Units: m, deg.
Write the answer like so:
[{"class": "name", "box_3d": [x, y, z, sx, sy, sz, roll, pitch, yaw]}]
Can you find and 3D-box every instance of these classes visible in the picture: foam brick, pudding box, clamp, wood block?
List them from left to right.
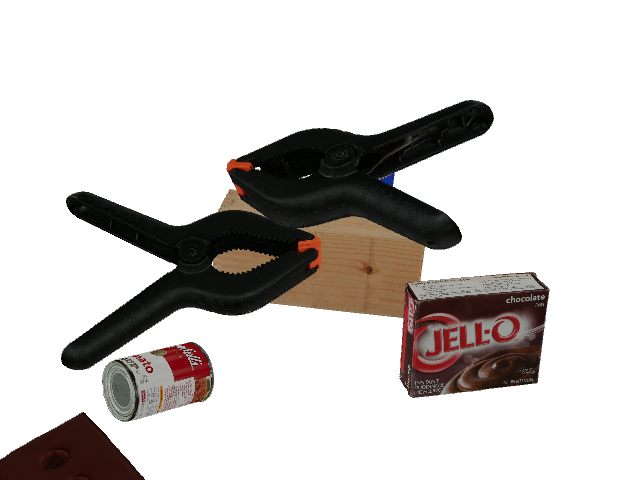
[{"class": "foam brick", "box_3d": [-0.109, 0.130, 0.496, 0.052, 0.051, 0.078, -28, 42, -28]}, {"class": "clamp", "box_3d": [-0.106, 0.012, 0.843, 0.210, 0.164, 0.036, -11, -36, -8]}, {"class": "wood block", "box_3d": [-0.001, 0.013, 1.089, 0.206, 0.091, 0.090, 7, 22, 3]}, {"class": "clamp", "box_3d": [0.021, -0.034, 0.659, 0.172, 0.039, 0.120, -9, 36, 19]}, {"class": "pudding box", "box_3d": [0.122, 0.075, 0.860, 0.113, 0.090, 0.039, -6, 28, -13]}]

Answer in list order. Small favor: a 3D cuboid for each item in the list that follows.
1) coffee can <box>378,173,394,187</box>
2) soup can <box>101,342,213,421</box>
[{"class": "coffee can", "box_3d": [0.038, -0.044, 1.338, 0.103, 0.140, 0.103, 3, 27, -2]}, {"class": "soup can", "box_3d": [-0.176, 0.153, 1.156, 0.102, 0.068, 0.069, -10, 6, -42]}]
